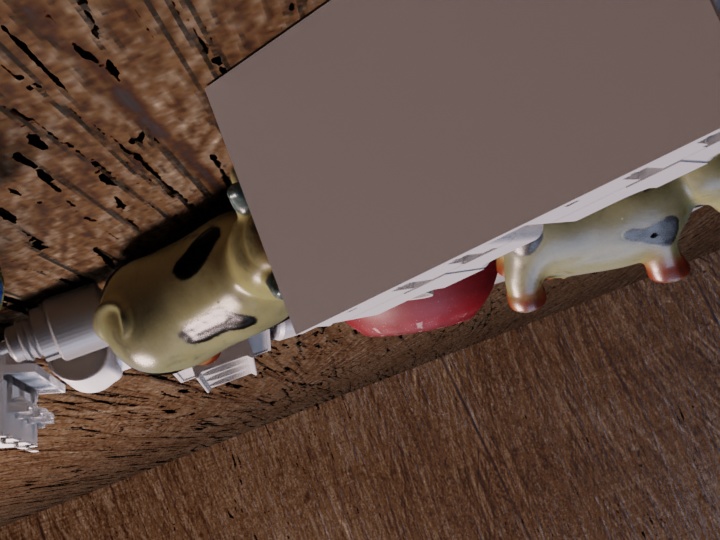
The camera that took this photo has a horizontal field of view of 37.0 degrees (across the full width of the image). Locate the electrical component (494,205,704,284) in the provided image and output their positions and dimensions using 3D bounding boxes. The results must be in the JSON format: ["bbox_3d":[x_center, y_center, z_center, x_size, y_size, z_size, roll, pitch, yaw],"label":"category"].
[{"bbox_3d":[0.192,-0.048,0.935,0.186,0.060,0.105,-14,168,-36],"label":"electrical component"}]

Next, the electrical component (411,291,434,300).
[{"bbox_3d":[0.000,0.000,0.707,0.099,0.064,0.099,5,163,2],"label":"electrical component"}]

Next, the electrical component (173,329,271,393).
[{"bbox_3d":[-0.112,0.053,0.835,0.079,0.063,0.121,-20,171,-8],"label":"electrical component"}]

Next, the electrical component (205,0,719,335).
[{"bbox_3d":[0.044,-0.061,0.394,0.186,0.105,0.060,-27,169,32],"label":"electrical component"}]

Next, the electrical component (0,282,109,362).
[{"bbox_3d":[-0.184,0.036,0.649,0.078,0.040,0.040,-20,171,-10],"label":"electrical component"}]

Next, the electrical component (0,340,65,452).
[{"bbox_3d":[-0.244,0.088,0.712,0.079,0.063,0.121,-3,168,-7],"label":"electrical component"}]

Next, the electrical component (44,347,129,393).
[{"bbox_3d":[-0.177,0.055,0.758,0.079,0.044,0.077,-19,171,-10],"label":"electrical component"}]

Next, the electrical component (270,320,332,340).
[{"bbox_3d":[-0.054,0.032,0.898,0.055,0.045,0.045,-15,169,-28],"label":"electrical component"}]
